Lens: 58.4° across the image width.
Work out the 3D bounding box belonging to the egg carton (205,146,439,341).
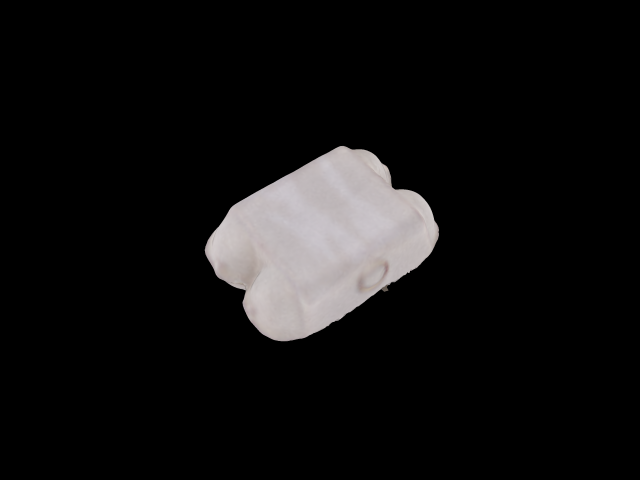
[{"bbox_3d":[0.004,0.001,0.400,0.150,0.069,0.107,-33,61,-21],"label":"egg carton"}]
